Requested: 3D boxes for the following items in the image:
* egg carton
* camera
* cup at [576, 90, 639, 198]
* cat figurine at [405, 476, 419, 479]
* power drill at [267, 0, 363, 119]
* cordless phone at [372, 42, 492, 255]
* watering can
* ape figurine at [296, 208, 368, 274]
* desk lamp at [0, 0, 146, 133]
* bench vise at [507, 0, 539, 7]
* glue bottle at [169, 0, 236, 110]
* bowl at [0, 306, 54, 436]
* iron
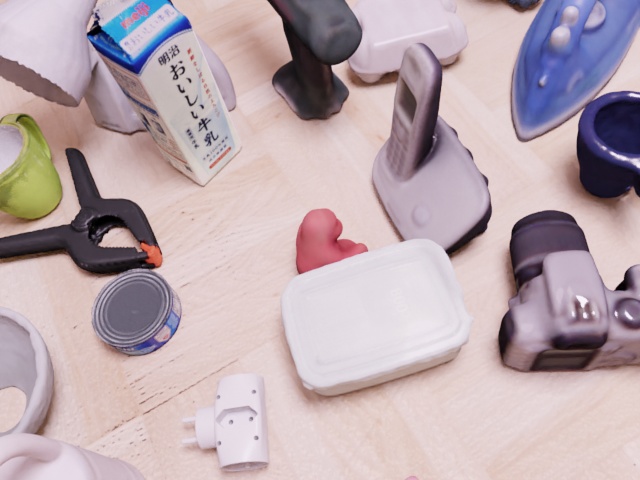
[{"bbox_3d":[0.103,-0.256,0.715,0.150,0.069,0.107,-14,59,1],"label":"egg carton"},{"bbox_3d":[0.229,0.038,0.509,0.143,0.101,0.137,-4,60,7],"label":"camera"},{"bbox_3d":[0.298,-0.074,0.565,0.091,0.095,0.117,-9,60,4],"label":"cup"},{"bbox_3d":[0.039,0.238,0.417,0.128,0.118,0.067,-39,62,-13],"label":"cat figurine"},{"bbox_3d":[-0.030,-0.249,0.652,0.076,0.209,0.229,-33,61,-9],"label":"power drill"},{"bbox_3d":[0.106,-0.080,0.547,0.094,0.185,0.147,-25,60,-5],"label":"cordless phone"},{"bbox_3d":[-0.218,0.205,0.433,0.172,0.194,0.101,-7,60,5],"label":"watering can"},{"bbox_3d":[0.005,0.002,0.571,0.076,0.092,0.077,-36,61,-11],"label":"ape figurine"},{"bbox_3d":[-0.276,-0.224,0.674,0.117,0.214,0.203,19,65,19],"label":"desk lamp"},{"bbox_3d":[0.198,-0.410,0.699,0.206,0.220,0.122,26,68,22],"label":"bench vise"},{"bbox_3d":[-0.156,-0.214,0.673,0.078,0.173,0.037,-18,59,-1],"label":"glue bottle"},{"bbox_3d":[-0.324,0.153,0.549,0.167,0.075,0.167,-4,60,7],"label":"bowl"},{"bbox_3d":[0.288,-0.245,0.637,0.118,0.142,0.258,25,67,21],"label":"iron"}]
